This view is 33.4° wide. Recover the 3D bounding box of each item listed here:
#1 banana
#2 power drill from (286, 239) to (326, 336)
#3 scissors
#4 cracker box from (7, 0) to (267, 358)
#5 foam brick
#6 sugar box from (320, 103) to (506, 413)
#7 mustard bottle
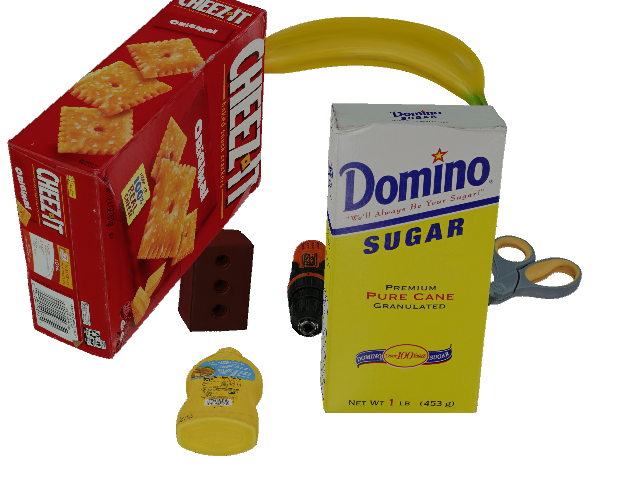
[{"bbox_3d":[0.042,-0.142,0.818,0.198,0.069,0.037,13,-35,12],"label":"banana"},{"bbox_3d":[0.055,0.051,1.238,0.187,0.057,0.184,-2,28,2],"label":"power drill"},{"bbox_3d":[0.149,0.034,0.950,0.201,0.016,0.096,-9,38,-34],"label":"scissors"},{"bbox_3d":[-0.113,-0.049,0.725,0.072,0.164,0.213,21,45,16],"label":"cracker box"},{"bbox_3d":[-0.091,0.033,0.916,0.053,0.078,0.051,0,15,-19],"label":"foam brick"},{"bbox_3d":[0.049,0.013,0.603,0.093,0.176,0.048,0,25,-4],"label":"sugar box"},{"bbox_3d":[-0.121,0.189,1.326,0.096,0.058,0.191,0,26,1],"label":"mustard bottle"}]
